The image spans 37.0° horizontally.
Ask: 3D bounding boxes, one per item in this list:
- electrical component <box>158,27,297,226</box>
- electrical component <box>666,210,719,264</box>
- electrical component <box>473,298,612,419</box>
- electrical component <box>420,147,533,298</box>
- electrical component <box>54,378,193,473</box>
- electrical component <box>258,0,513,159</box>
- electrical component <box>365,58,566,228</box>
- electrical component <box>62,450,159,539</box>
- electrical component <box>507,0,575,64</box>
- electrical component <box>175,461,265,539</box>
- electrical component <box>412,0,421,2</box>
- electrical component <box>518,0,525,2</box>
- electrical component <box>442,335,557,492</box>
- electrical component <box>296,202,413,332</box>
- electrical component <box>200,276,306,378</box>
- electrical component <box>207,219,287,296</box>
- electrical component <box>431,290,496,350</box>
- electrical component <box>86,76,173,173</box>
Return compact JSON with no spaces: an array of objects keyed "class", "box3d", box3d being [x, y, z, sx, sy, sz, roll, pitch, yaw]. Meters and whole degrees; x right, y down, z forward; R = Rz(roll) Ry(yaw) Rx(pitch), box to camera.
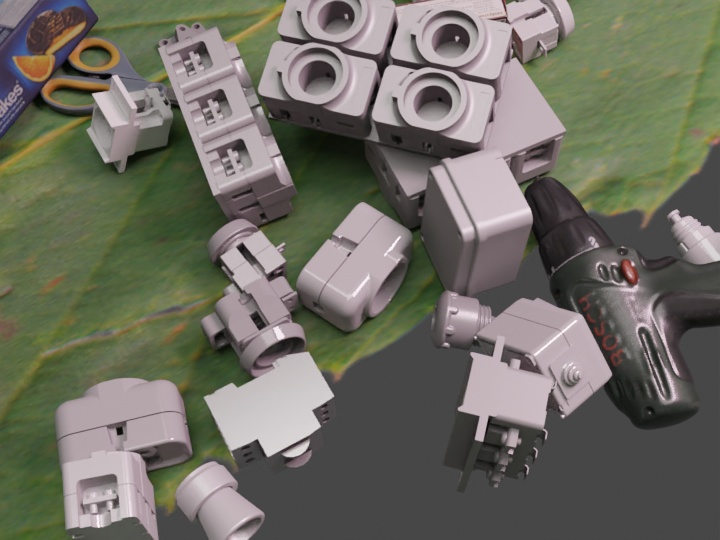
[{"class":"electrical component","box3d":[-0.110,-0.120,0.921,0.062,0.089,0.150,-23,69,-1]},{"class":"electrical component","box3d":[0.284,-0.017,0.894,0.040,0.040,0.078,-28,64,-13]},{"class":"electrical component","box3d":[0.145,0.064,0.816,0.061,0.096,0.061,-37,112,-17]},{"class":"electrical component","box3d":[0.091,-0.035,0.868,0.057,0.113,0.078,-17,63,-11]},{"class":"electrical component","box3d":[-0.182,0.121,0.825,0.095,0.053,0.059,-13,62,-5]},{"class":"electrical component","box3d":[0.022,-0.163,0.882,0.186,0.060,0.105,14,78,11]},{"class":"electrical component","box3d":[0.089,-0.108,0.936,0.150,0.061,0.089,-23,63,-10]},{"class":"electrical component","box3d":[-0.180,0.168,0.779,0.050,0.089,0.055,-10,62,-4]},{"class":"electrical component","box3d":[0.167,-0.231,1.010,0.055,0.048,0.066,-26,64,-3]},{"class":"electrical component","box3d":[-0.105,0.176,0.798,0.045,0.045,0.055,-38,67,-17]},{"class":"electrical component","box3d":[0.082,-0.270,1.027,0.059,0.053,0.095,-9,62,-3]},{"class":"electrical component","box3d":[0.179,-0.283,1.037,0.055,0.045,0.045,-11,62,-5]},{"class":"electrical component","box3d":[0.100,0.111,0.784,0.063,0.121,0.078,13,63,6]},{"class":"electrical component","box3d":[0.000,0.000,0.885,0.059,0.053,0.095,32,67,17]},{"class":"electrical component","box3d":[-0.079,0.049,0.859,0.078,0.058,0.057,-29,62,-14]},{"class":"electrical component","box3d":[-0.095,-0.009,0.898,0.066,0.048,0.055,-35,73,-16]},{"class":"electrical component","box3d":[0.090,0.044,0.865,0.062,0.048,0.048,10,62,-3]},{"class":"electrical component","box3d":[-0.202,-0.130,0.953,0.064,0.081,0.042,-16,60,-32]}]
